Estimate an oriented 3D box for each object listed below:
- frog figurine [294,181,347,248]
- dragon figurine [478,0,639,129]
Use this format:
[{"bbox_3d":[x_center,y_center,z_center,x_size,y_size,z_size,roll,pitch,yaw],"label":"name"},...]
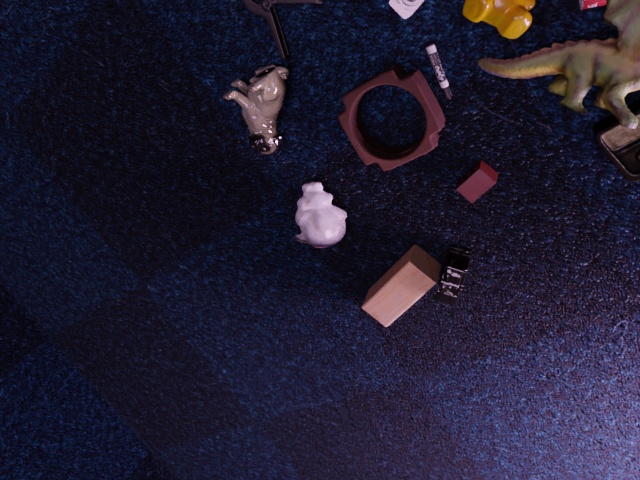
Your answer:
[{"bbox_3d":[0.004,-0.066,1.315,0.137,0.125,0.157,0,113,-15],"label":"frog figurine"},{"bbox_3d":[0.502,-0.349,0.919,0.413,0.124,0.237,29,131,22],"label":"dragon figurine"}]
